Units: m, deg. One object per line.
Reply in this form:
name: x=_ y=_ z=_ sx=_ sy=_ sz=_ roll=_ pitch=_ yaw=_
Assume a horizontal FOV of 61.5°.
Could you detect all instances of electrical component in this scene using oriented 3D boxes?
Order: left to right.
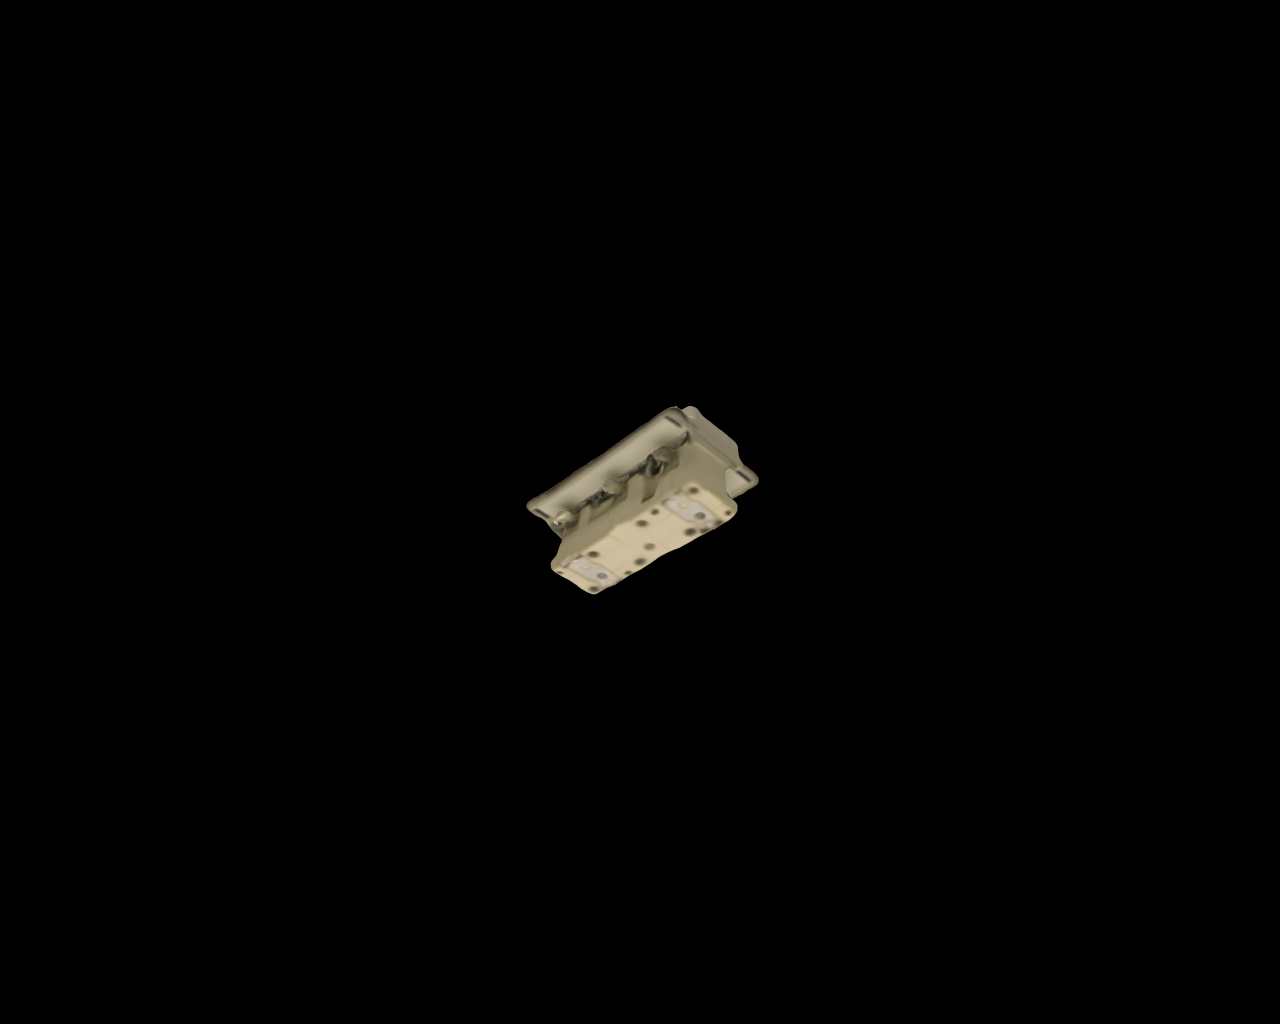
electrical component: x=0.001 y=-0.003 z=0.650 sx=0.121 sy=0.063 sz=0.078 roll=-31 pitch=-50 yaw=30
